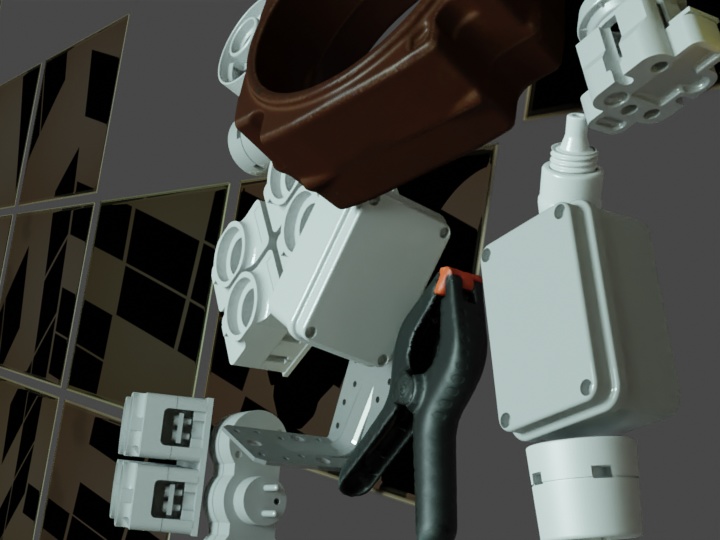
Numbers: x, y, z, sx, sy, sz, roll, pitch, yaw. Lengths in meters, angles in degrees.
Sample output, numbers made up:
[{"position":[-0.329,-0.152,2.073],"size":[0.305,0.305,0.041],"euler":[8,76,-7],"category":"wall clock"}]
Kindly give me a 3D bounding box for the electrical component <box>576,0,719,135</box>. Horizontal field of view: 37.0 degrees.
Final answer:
[{"position":[0.146,-0.116,0.558],"size":[0.078,0.058,0.057],"euler":[-39,52,45],"category":"electrical component"}]

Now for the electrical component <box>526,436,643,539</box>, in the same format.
[{"position":[0.113,0.110,0.536],"size":[0.055,0.055,0.047],"euler":[-26,62,52],"category":"electrical component"}]

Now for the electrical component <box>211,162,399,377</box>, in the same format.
[{"position":[-0.049,-0.018,0.829],"size":[0.186,0.060,0.105],"euler":[-52,40,35],"category":"electrical component"}]

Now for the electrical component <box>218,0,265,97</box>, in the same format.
[{"position":[-0.080,-0.191,0.958],"size":[0.099,0.064,0.099],"euler":[-35,41,36],"category":"electrical component"}]

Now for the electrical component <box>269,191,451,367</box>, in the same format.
[{"position":[0.000,0.000,0.717],"size":[0.113,0.078,0.057],"euler":[-64,30,4],"category":"electrical component"}]

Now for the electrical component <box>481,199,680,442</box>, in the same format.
[{"position":[0.111,0.029,0.562],"size":[0.078,0.057,0.113],"euler":[-34,52,48],"category":"electrical component"}]

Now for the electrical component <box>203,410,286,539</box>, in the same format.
[{"position":[-0.081,0.176,0.821],"size":[0.074,0.052,0.138],"euler":[-18,65,55],"category":"electrical component"}]

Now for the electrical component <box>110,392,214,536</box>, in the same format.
[{"position":[-0.172,0.161,0.910],"size":[0.186,0.060,0.105],"euler":[149,128,-72],"category":"electrical component"}]

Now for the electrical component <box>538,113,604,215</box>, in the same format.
[{"position":[0.117,-0.055,0.590],"size":[0.035,0.035,0.061],"euler":[40,135,55],"category":"electrical component"}]

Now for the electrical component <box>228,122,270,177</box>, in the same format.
[{"position":[-0.077,-0.112,0.913],"size":[0.047,0.055,0.055],"euler":[-17,65,51],"category":"electrical component"}]
